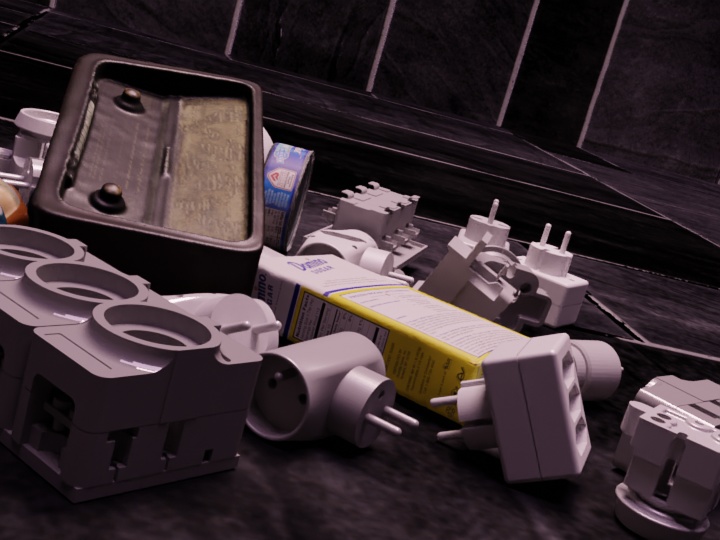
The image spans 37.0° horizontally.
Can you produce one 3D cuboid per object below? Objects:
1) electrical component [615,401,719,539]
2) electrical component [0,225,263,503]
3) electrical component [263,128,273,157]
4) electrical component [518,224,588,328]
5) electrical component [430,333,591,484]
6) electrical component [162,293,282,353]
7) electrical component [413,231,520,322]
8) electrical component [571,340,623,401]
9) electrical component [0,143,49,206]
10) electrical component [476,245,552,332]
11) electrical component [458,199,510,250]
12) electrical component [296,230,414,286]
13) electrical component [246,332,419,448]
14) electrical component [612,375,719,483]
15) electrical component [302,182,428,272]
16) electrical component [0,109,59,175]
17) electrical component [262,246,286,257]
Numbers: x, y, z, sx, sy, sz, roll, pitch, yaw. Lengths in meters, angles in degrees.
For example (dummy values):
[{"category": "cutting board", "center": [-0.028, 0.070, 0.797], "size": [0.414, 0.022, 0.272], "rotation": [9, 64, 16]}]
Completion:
[{"category": "electrical component", "center": [0.157, 0.104, 0.539], "size": [0.066, 0.055, 0.048], "rotation": [24, 15, 28]}, {"category": "electrical component", "center": [-0.128, 0.034, 0.482], "size": [0.150, 0.061, 0.089], "rotation": [26, 17, 36]}, {"category": "electrical component", "center": [-0.124, -0.095, 0.934], "size": [0.099, 0.099, 0.064], "rotation": [19, 20, 11]}, {"category": "electrical component", "center": [0.156, 0.000, 0.907], "size": [0.066, 0.076, 0.047], "rotation": [24, 16, 29]}, {"category": "electrical component", "center": [0.075, 0.074, 0.564], "size": [0.077, 0.065, 0.047], "rotation": [-10, 5, 20]}, {"category": "electrical component", "center": [-0.073, 0.033, 0.547], "size": [0.077, 0.043, 0.079], "rotation": [3, -11, -44]}, {"category": "electrical component", "center": [0.077, 0.015, 0.777], "size": [0.064, 0.081, 0.042], "rotation": [40, 16, 4]}, {"category": "electrical component", "center": [0.135, 0.065, 0.702], "size": [0.078, 0.040, 0.040], "rotation": [5, 18, -39]}, {"category": "electrical component", "center": [-0.223, -0.060, 0.777], "size": [0.076, 0.047, 0.083], "rotation": [8, 16, -31]}, {"category": "electrical component", "center": [0.104, 0.014, 0.836], "size": [0.078, 0.058, 0.057], "rotation": [17, 15, -10]}, {"category": "electrical component", "center": [0.110, -0.025, 0.954], "size": [0.047, 0.076, 0.065], "rotation": [17, 14, 5]}, {"category": "electrical component", "center": [0.000, 0.000, 0.794], "size": [0.079, 0.043, 0.077], "rotation": [15, 13, 15]}, {"category": "electrical component", "center": [-0.009, 0.064, 0.538], "size": [0.079, 0.043, 0.077], "rotation": [23, 15, 26]}, {"category": "electrical component", "center": [0.192, 0.096, 0.623], "size": [0.089, 0.050, 0.056], "rotation": [1, 20, -46]}, {"category": "electrical component", "center": [0.011, -0.034, 0.906], "size": [0.079, 0.063, 0.121], "rotation": [19, 14, 12]}, {"category": "electrical component", "center": [-0.252, -0.095, 0.863], "size": [0.078, 0.057, 0.058], "rotation": [13, 14, -14]}, {"category": "electrical component", "center": [-0.082, -0.005, 0.737], "size": [0.065, 0.044, 0.044], "rotation": [26, 16, 18]}]
